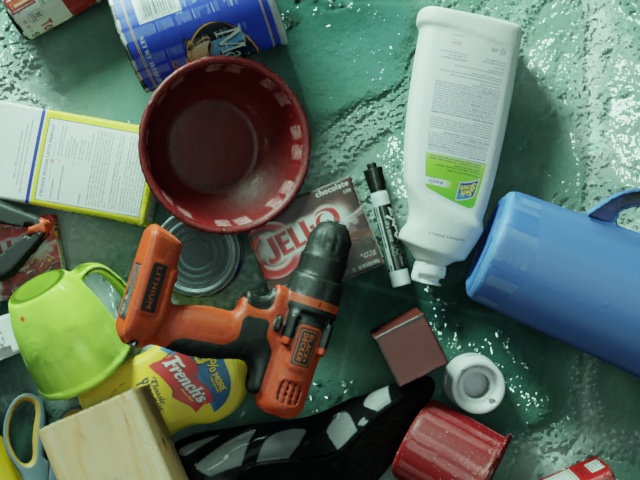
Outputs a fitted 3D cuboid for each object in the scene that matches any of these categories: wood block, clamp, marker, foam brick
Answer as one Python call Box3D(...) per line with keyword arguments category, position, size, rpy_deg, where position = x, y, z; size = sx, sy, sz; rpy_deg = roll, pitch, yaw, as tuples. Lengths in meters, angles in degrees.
Box3D(category="wood block", position=(-0.153, 0.238, 0.915), size=(0.090, 0.091, 0.206), rpy_deg=(-23, 85, -2))
Box3D(category="clamp", position=(-0.332, 0.017, 0.980), size=(0.171, 0.039, 0.120), rpy_deg=(-5, 98, 0))
Box3D(category="marker", position=(0.064, -0.015, 1.021), size=(0.020, 0.020, 0.121), rpy_deg=(-14, 89, -1))
Box3D(category="foam brick", position=(0.081, 0.099, 0.991), size=(0.053, 0.078, 0.051), rpy_deg=(-27, 90, 1))

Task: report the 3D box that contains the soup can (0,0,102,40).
Box3D(category="soup can", position=(-0.246, -0.240, 0.998), size=(0.102, 0.068, 0.068), rpy_deg=(-29, 90, 0))

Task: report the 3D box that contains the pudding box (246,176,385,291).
Box3D(category="pudding box", position=(-0.007, 0.001, 1.010), size=(0.113, 0.039, 0.090), rpy_deg=(-22, 89, 0))

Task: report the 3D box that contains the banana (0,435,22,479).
Box3D(category="banana", position=(-0.290, 0.266, 0.994), size=(0.037, 0.069, 0.198), rpy_deg=(-16, 75, 24))

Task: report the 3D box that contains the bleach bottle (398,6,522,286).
Box3D(category="bleach bottle", position=(0.117, -0.084, 1.001), size=(0.102, 0.068, 0.251), rpy_deg=(12, 91, 0))

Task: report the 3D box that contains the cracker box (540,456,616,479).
Box3D(category="cracker box", position=(0.200, 0.321, 0.991), size=(0.213, 0.072, 0.164), rpy_deg=(-23, 89, 0))

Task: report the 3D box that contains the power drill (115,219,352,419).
Box3D(category="power drill", position=(-0.073, 0.049, 0.941), size=(0.187, 0.057, 0.184), rpy_deg=(19, 83, -17))

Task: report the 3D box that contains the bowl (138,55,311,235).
Box3D(category="bowl", position=(-0.092, -0.087, 0.983), size=(0.161, 0.055, 0.162), rpy_deg=(-1, 94, -20))

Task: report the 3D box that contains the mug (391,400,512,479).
Box3D(category="mug", position=(0.114, 0.210, 0.982), size=(0.081, 0.093, 0.117), rpy_deg=(28, 107, 17))

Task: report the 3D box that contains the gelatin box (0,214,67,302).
Box3D(category="gelatin box", position=(-0.289, 0.019, 1.013), size=(0.089, 0.030, 0.073), rpy_deg=(-10, 89, -1))

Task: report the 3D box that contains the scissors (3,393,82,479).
Box3D(category="scissors", position=(-0.246, 0.241, 0.993), size=(0.096, 0.016, 0.202), rpy_deg=(-7, 80, -22))

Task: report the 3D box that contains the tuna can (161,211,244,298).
Box3D(category="tuna can", position=(-0.116, 0.012, 1.012), size=(0.086, 0.034, 0.086), rpy_deg=(0, 89, 0))

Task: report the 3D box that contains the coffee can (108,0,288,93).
Box3D(category="coffee can", position=(-0.112, -0.207, 0.981), size=(0.140, 0.103, 0.103), rpy_deg=(-20, 89, 0))

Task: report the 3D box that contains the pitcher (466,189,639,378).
Box3D(category="pitcher", position=(0.266, 0.037, 0.969), size=(0.243, 0.145, 0.149), rpy_deg=(22, 54, 3))

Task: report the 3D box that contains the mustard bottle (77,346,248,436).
Box3D(category="mustard bottle", position=(-0.124, 0.130, 0.999), size=(0.191, 0.058, 0.096), rpy_deg=(-26, 83, -1))

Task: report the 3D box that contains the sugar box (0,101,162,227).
Box3D(category="sugar box", position=(-0.239, -0.073, 1.008), size=(0.176, 0.048, 0.093), rpy_deg=(11, 87, 3))
